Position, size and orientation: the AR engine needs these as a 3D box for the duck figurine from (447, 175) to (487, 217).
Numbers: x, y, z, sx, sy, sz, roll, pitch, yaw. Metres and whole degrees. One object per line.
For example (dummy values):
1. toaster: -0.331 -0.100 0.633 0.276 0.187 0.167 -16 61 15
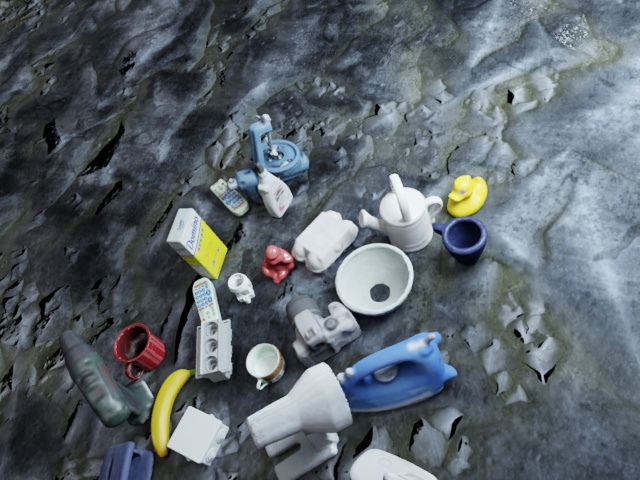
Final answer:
1. duck figurine: 0.324 -0.110 1.272 0.104 0.086 0.077 -42 54 -10

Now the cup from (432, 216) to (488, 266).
1. cup: 0.293 0.007 1.200 0.117 0.095 0.092 21 67 30

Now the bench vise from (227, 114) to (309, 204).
1. bench vise: -0.139 -0.194 1.411 0.121 0.220 0.207 35 75 34

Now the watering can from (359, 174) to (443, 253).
1. watering can: 0.172 -0.059 1.226 0.173 0.194 0.100 -35 53 -4

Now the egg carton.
1. egg carton: 0.012 0.005 1.319 0.107 0.070 0.150 34 74 34

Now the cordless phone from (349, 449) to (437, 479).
1. cordless phone: 0.113 0.396 0.953 0.147 0.185 0.094 15 64 27

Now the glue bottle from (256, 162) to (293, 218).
1. glue bottle: -0.121 -0.131 1.391 0.037 0.173 0.078 14 64 27

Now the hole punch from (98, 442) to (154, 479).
1. hole punch: -0.402 0.469 1.150 0.101 0.091 0.108 -9 56 14

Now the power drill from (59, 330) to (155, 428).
1. power drill: -0.441 0.305 1.198 0.076 0.209 0.228 -41 54 -9

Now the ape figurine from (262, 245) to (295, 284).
1. ape figurine: -0.101 0.046 1.319 0.077 0.092 0.076 -11 55 13

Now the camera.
1. camera: -0.008 0.169 1.199 0.143 0.101 0.136 -32 53 -2

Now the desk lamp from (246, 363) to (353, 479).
1. desk lamp: -0.031 0.332 1.029 0.203 0.214 0.117 -32 53 -2

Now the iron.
1. iron: 0.117 0.247 1.077 0.258 0.142 0.118 -23 53 4

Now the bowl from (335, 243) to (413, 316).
1. bowl: 0.121 0.095 1.217 0.167 0.075 0.167 -9 56 14
